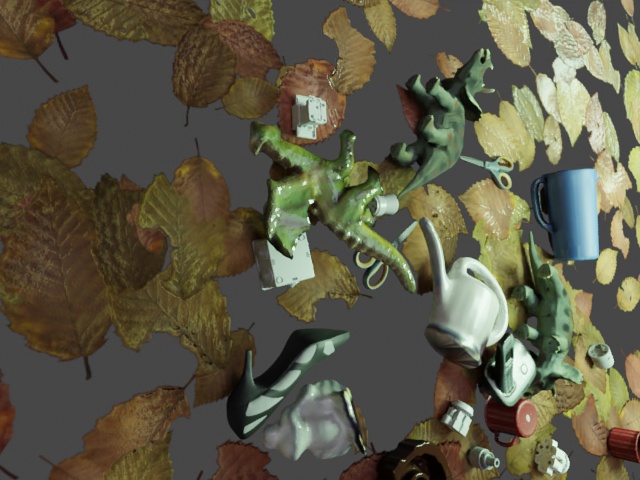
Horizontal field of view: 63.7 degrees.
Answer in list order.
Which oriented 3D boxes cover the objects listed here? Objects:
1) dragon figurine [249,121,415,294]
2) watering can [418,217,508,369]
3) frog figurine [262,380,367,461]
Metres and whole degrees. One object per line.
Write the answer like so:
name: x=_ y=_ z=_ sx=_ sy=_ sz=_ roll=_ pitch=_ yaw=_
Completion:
dragon figurine: x=0.003 y=-0.046 z=0.905 sx=0.245 sy=0.412 sz=0.120 roll=-26 pitch=-6 yaw=-32
watering can: x=0.282 y=0.126 z=1.084 sx=0.344 sy=0.228 sz=0.103 roll=40 pitch=-27 yaw=-24
frog figurine: x=-0.016 y=0.311 z=0.867 sx=0.159 sy=0.135 sz=0.125 roll=-16 pitch=30 yaw=3
